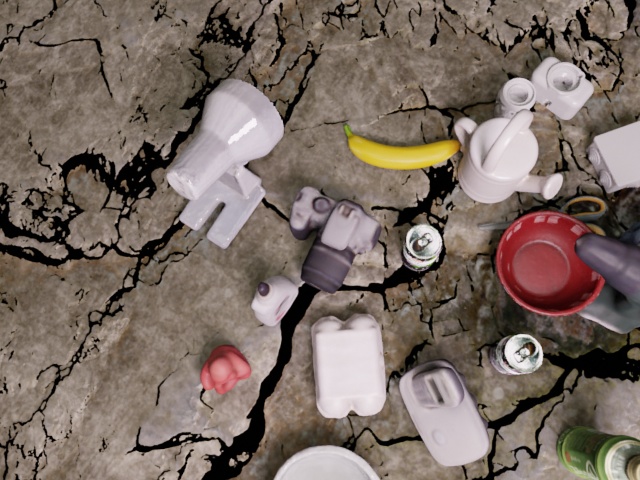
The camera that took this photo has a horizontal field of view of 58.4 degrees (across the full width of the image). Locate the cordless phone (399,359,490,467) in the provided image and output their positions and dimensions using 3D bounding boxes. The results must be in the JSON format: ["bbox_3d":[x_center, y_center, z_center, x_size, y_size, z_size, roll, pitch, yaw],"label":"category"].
[{"bbox_3d":[0.175,0.235,0.776,0.094,0.185,0.147,-28,76,-2],"label":"cordless phone"}]

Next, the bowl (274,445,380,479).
[{"bbox_3d":[0.012,0.376,0.812,0.167,0.075,0.167,-1,77,4],"label":"bowl"}]

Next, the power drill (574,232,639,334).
[{"bbox_3d":[0.429,0.070,0.784,0.229,0.208,0.076,24,80,9],"label":"power drill"}]

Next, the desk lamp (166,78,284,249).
[{"bbox_3d":[-0.144,-0.111,0.865,0.117,0.213,0.203,31,81,11],"label":"desk lamp"}]

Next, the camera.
[{"bbox_3d":[0.008,0.003,0.885,0.143,0.101,0.137,24,80,9],"label":"camera"}]

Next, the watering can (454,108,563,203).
[{"bbox_3d":[0.276,-0.127,0.848,0.172,0.194,0.101,19,79,9],"label":"watering can"}]

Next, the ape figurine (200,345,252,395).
[{"bbox_3d":[-0.144,0.194,0.857,0.077,0.092,0.076,1,77,5],"label":"ape figurine"}]

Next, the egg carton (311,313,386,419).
[{"bbox_3d":[0.043,0.187,0.856,0.107,0.069,0.150,-6,77,3],"label":"egg carton"}]

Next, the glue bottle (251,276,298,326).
[{"bbox_3d":[-0.072,0.083,0.835,0.037,0.173,0.078,30,81,11],"label":"glue bottle"}]

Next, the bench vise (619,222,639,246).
[{"bbox_3d":[0.535,-0.040,0.796,0.121,0.220,0.207,28,81,10],"label":"bench vise"}]
